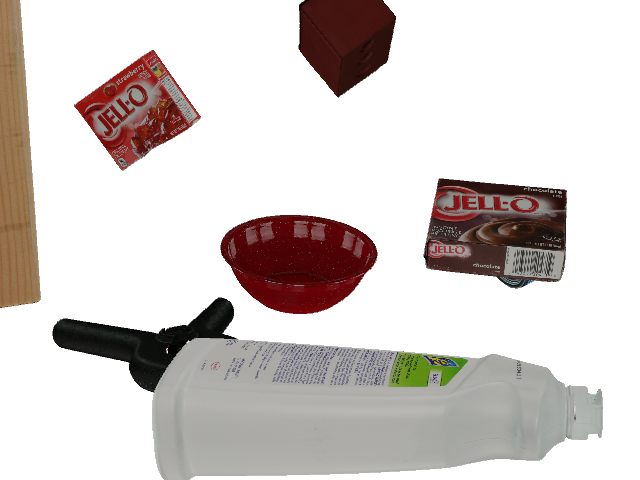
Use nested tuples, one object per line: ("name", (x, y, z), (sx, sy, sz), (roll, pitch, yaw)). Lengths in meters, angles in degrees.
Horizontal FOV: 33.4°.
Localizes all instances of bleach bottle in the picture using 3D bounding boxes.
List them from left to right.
("bleach bottle", (0.036, 0.100, 0.626), (0.251, 0.068, 0.102), (1, 18, 10))

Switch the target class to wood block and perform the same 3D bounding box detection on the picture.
("wood block", (-0.220, -0.068, 0.614), (0.090, 0.206, 0.090), (-8, 27, -23))

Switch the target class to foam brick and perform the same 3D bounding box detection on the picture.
("foam brick", (0.019, -0.154, 0.798), (0.053, 0.051, 0.078), (-36, -11, -9))

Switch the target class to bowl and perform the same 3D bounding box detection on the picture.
("bowl", (-0.023, 0.030, 1.105), (0.162, 0.055, 0.162), (3, 26, -2))

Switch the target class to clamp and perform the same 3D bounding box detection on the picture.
("clamp", (-0.111, 0.088, 0.882), (0.164, 0.036, 0.210), (-10, 16, -31))

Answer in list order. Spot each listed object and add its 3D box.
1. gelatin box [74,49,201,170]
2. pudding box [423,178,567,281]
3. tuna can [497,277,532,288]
("gelatin box", (-0.163, -0.114, 0.944), (0.089, 0.073, 0.030), (-27, 15, 28))
("pudding box", (0.148, -0.010, 0.893), (0.113, 0.039, 0.090), (7, 38, 8))
("tuna can", (0.221, 0.011, 1.223), (0.033, 0.086, 0.086), (-26, 10, -21))
